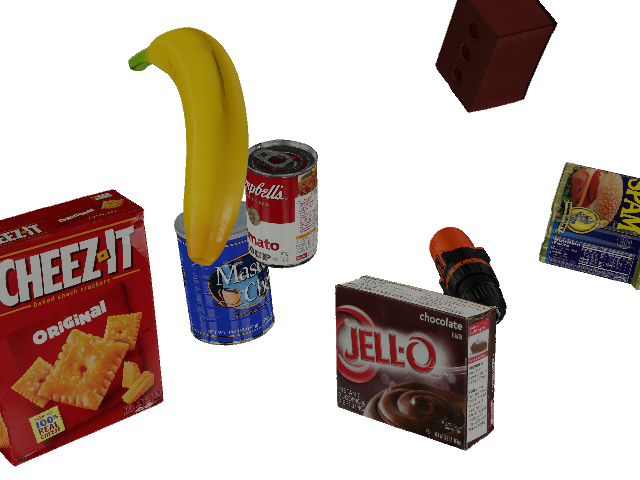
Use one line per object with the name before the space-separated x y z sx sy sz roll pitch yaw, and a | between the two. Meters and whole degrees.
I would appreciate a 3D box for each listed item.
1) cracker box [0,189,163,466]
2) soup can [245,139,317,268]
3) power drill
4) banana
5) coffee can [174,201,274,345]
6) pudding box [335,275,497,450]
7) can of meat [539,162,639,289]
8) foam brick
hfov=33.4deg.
cracker box | -0.236 0.079 0.989 0.163 0.214 0.072 -19 30 -34
soup can | -0.036 -0.034 0.997 0.068 0.102 0.068 0 33 0
power drill | 0.157 0.099 1.151 0.057 0.188 0.184 -2 25 -6
banana | -0.072 -0.073 0.643 0.037 0.070 0.198 14 37 -32
coffee can | -0.111 0.037 1.251 0.103 0.140 0.103 -4 25 2
pudding box | 0.061 0.078 0.709 0.114 0.090 0.039 11 20 39
can of meat | 0.235 -0.015 0.891 0.084 0.057 0.102 14 45 15
foam brick | 0.123 -0.139 0.762 0.051 0.053 0.078 -18 -31 -22
